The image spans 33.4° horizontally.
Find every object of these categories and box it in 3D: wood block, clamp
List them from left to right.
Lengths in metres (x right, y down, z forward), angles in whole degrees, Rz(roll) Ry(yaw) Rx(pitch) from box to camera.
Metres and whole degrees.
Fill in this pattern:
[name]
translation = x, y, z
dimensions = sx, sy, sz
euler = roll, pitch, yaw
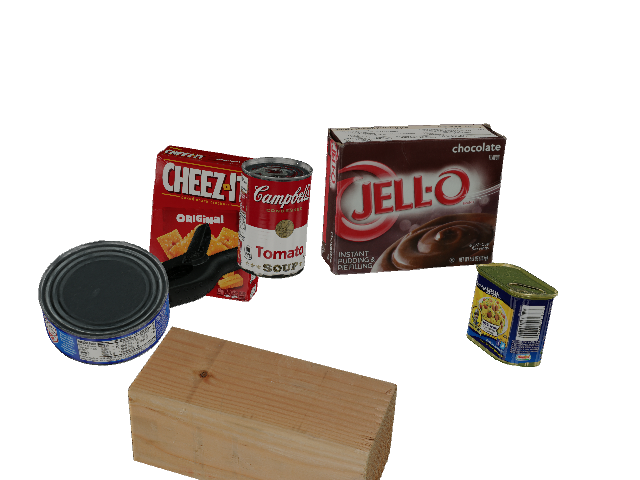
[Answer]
[clamp]
translation = -0.128, 0.030, 1.213
dimensions = 0.120, 0.039, 0.171
euler = 1, 30, 30
[wood block]
translation = -0.048, 0.155, 0.905
dimensions = 0.206, 0.090, 0.090
euler = 13, 37, 14

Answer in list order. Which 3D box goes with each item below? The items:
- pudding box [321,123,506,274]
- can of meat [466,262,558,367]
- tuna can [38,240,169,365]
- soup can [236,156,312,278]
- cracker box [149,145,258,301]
[pudding box]
translation = 0.059, -0.028, 0.693
dimensions = 0.113, 0.090, 0.039
euler = -5, 26, -15
[can of meat]
translation = 0.203, 0.079, 1.148
dimensions = 0.057, 0.084, 0.102
euler = 2, 17, -23
[tuna can]
translation = -0.145, 0.042, 0.720
dimensions = 0.086, 0.086, 0.034
euler = 0, -44, -4
[soup can]
translation = -0.045, -0.022, 1.030
dimensions = 0.068, 0.102, 0.068
euler = 4, 20, -2
[cracker box]
translation = -0.172, -0.024, 1.623
dimensions = 0.164, 0.214, 0.072
euler = 9, 18, 7
